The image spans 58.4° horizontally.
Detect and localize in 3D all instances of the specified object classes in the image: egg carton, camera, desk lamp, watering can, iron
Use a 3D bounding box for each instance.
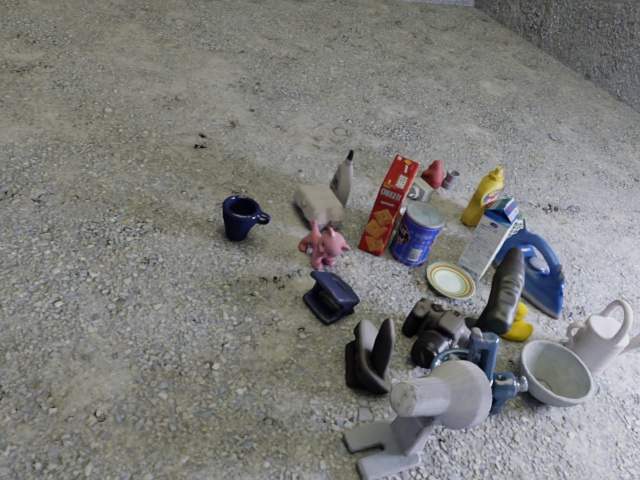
[{"bbox_3d":[-0.004,-0.090,1.522,0.107,0.069,0.150,-9,46,-30],"label":"egg carton"},{"bbox_3d":[0.245,0.205,1.247,0.143,0.101,0.137,35,41,20],"label":"camera"},{"bbox_3d":[0.173,0.310,1.003,0.204,0.213,0.117,-7,45,-28],"label":"desk lamp"},{"bbox_3d":[0.666,0.218,1.327,0.173,0.194,0.100,2,41,-20],"label":"watering can"},{"bbox_3d":[0.577,0.070,1.510,0.119,0.141,0.257,-7,45,-28],"label":"iron"}]

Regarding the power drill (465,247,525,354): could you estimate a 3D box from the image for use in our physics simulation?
[{"bbox_3d":[0.390,0.149,1.287,0.075,0.208,0.230,23,39,6],"label":"power drill"}]

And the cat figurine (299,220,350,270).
[{"bbox_3d":[0.013,0.005,1.378,0.067,0.118,0.127,-14,49,-34],"label":"cat figurine"}]

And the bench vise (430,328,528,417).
[{"bbox_3d":[0.315,0.248,1.129,0.208,0.220,0.121,-2,43,-23],"label":"bench vise"}]

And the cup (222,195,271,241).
[{"bbox_3d":[-0.181,-0.043,1.374,0.118,0.095,0.091,17,38,-2],"label":"cup"}]

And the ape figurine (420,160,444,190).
[{"bbox_3d":[0.359,-0.211,1.796,0.078,0.092,0.076,9,39,-12],"label":"ape figurine"}]

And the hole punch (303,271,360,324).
[{"bbox_3d":[0.029,0.114,1.275,0.101,0.091,0.108,-19,52,-38],"label":"hole punch"}]

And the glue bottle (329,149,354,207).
[{"bbox_3d":[0.065,-0.175,1.568,0.037,0.173,0.078,-2,43,-24],"label":"glue bottle"}]

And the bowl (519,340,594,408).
[{"bbox_3d":[0.503,0.304,1.254,0.167,0.075,0.167,11,39,-9],"label":"bowl"}]

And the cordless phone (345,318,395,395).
[{"bbox_3d":[0.116,0.201,1.132,0.094,0.185,0.147,9,39,-12],"label":"cordless phone"}]

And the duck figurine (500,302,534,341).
[{"bbox_3d":[0.467,0.187,1.370,0.104,0.086,0.077,24,39,7],"label":"duck figurine"}]
